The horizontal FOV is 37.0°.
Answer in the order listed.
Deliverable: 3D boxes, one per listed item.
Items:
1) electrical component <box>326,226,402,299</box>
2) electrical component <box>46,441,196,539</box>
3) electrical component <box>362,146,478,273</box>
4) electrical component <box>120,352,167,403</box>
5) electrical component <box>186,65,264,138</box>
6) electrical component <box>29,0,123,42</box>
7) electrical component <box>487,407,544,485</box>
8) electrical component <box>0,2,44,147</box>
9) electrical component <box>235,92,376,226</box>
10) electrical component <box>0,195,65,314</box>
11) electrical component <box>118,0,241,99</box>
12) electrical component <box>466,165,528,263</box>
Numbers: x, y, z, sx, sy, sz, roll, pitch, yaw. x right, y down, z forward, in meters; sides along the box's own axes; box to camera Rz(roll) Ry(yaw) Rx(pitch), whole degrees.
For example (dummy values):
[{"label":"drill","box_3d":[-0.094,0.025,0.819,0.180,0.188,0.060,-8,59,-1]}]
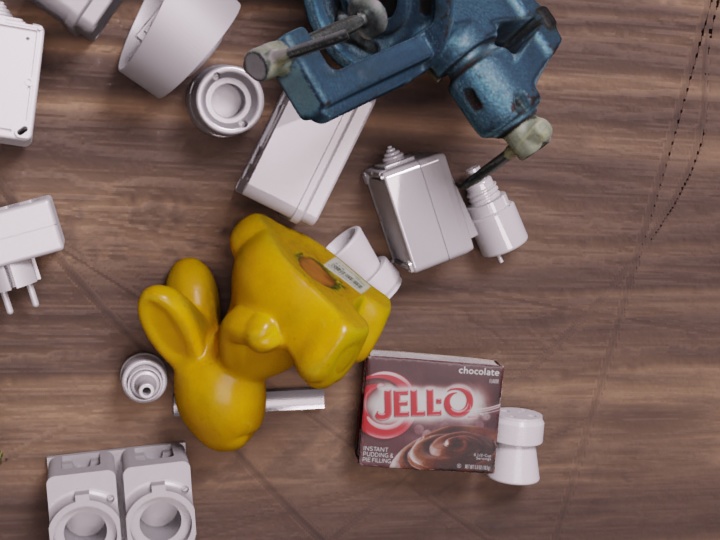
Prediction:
[{"label":"electrical component","box_3d":[0.000,0.000,0.845,0.045,0.045,0.055,-43,106,-5]},{"label":"electrical component","box_3d":[-0.179,0.235,0.825,0.105,0.060,0.186,-5,99,-14]},{"label":"electrical component","box_3d":[0.046,-0.054,0.840,0.061,0.062,0.096,-21,102,-10]},{"label":"electrical component","box_3d":[-0.162,0.083,0.807,0.035,0.061,0.035,-2,98,-14]},{"label":"electrical component","box_3d":[-0.099,-0.126,0.800,0.055,0.047,0.055,-2,98,-14]},{"label":"electrical component","box_3d":[-0.182,-0.222,0.750,0.057,0.078,0.113,35,89,-13]},{"label":"electrical component","box_3d":[0.130,0.146,0.899,0.045,0.045,0.055,2,97,-15]},{"label":"electrical component","box_3d":[-0.257,-0.138,0.755,0.062,0.061,0.096,7,89,-17]},{"label":"electrical component","box_3d":[-0.041,-0.094,0.804,0.057,0.078,0.113,26,91,-13]},{"label":"electrical component","box_3d":[-0.255,-0.006,0.778,0.083,0.047,0.075,-16,101,-11]},{"label":"electrical component","box_3d":[-0.133,-0.173,0.761,0.064,0.099,0.099,41,87,-22]},{"label":"electrical component","box_3d":[0.106,-0.047,0.867,0.040,0.040,0.078,-27,103,-9]}]
